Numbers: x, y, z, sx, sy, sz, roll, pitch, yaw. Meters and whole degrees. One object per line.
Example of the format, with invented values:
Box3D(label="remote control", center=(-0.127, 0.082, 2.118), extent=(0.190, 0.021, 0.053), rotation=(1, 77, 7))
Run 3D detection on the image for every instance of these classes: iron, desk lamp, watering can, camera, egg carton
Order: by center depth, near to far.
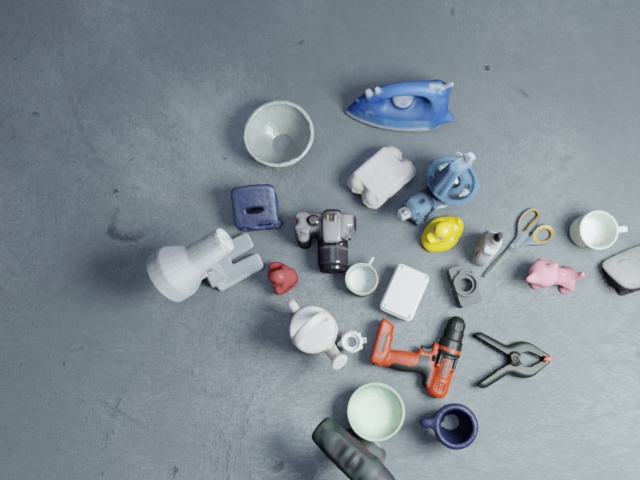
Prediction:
Box3D(label="watering can", center=(-0.008, 0.195, 1.216), extent=(0.172, 0.194, 0.101), rotation=(27, 82, 9))
Box3D(label="desk lamp", center=(-0.248, 0.047, 1.252), extent=(0.203, 0.213, 0.118), rotation=(-29, 78, -2))
Box3D(label="camera", center=(0.012, 0.005, 1.300), extent=(0.143, 0.101, 0.137), rotation=(-1, 79, 4))
Box3D(label="iron", center=(0.185, -0.329, 1.334), extent=(0.258, 0.141, 0.119), rotation=(-2, 79, 4))
Box3D(label="egg carton", center=(0.143, -0.148, 1.337), extent=(0.150, 0.069, 0.107), rotation=(-42, 79, -5))

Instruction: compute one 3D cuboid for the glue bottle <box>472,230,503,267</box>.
Box3D(label="glue bottle", center=(0.369, 0.009, 1.238), extent=(0.037, 0.173, 0.078), rotation=(21, 81, 8))

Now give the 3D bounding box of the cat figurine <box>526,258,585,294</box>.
Box3D(label="cat figurine", center=(0.506, 0.074, 1.244), extent=(0.127, 0.118, 0.067), rotation=(5, 79, 5))

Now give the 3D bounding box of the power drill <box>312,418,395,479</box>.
Box3D(label="power drill", center=(0.086, 0.446, 1.152), extent=(0.229, 0.208, 0.076), rotation=(38, 84, 10))

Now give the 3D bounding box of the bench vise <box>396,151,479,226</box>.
Box3D(label="bench vise", center=(0.268, -0.107, 1.244), extent=(0.121, 0.220, 0.207), rotation=(37, 83, 10))

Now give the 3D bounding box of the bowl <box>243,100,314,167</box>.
Box3D(label="bowl", center=(-0.094, -0.243, 1.370), extent=(0.167, 0.075, 0.167), rotation=(-1, 79, 4))

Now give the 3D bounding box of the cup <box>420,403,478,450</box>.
Box3D(label="cup", center=(0.267, 0.388, 1.209), extent=(0.117, 0.095, 0.092), rotation=(4, 79, 5))

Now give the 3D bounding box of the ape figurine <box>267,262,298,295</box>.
Box3D(label="ape figurine", center=(-0.090, 0.085, 1.295), extent=(0.076, 0.092, 0.078), rotation=(4, 79, 5))

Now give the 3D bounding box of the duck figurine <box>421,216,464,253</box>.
Box3D(label="duck figurine", center=(0.280, -0.020, 1.294), extent=(0.104, 0.086, 0.077), rotation=(-33, 78, -3))

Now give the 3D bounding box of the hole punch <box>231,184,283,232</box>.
Box3D(label="hole punch", center=(-0.147, -0.073, 1.331), extent=(0.108, 0.091, 0.101), rotation=(-6, 78, 3))

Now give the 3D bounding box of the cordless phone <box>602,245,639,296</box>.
Box3D(label="cordless phone", center=(0.697, 0.051, 1.201), extent=(0.147, 0.185, 0.094), rotation=(-25, 78, -1))
